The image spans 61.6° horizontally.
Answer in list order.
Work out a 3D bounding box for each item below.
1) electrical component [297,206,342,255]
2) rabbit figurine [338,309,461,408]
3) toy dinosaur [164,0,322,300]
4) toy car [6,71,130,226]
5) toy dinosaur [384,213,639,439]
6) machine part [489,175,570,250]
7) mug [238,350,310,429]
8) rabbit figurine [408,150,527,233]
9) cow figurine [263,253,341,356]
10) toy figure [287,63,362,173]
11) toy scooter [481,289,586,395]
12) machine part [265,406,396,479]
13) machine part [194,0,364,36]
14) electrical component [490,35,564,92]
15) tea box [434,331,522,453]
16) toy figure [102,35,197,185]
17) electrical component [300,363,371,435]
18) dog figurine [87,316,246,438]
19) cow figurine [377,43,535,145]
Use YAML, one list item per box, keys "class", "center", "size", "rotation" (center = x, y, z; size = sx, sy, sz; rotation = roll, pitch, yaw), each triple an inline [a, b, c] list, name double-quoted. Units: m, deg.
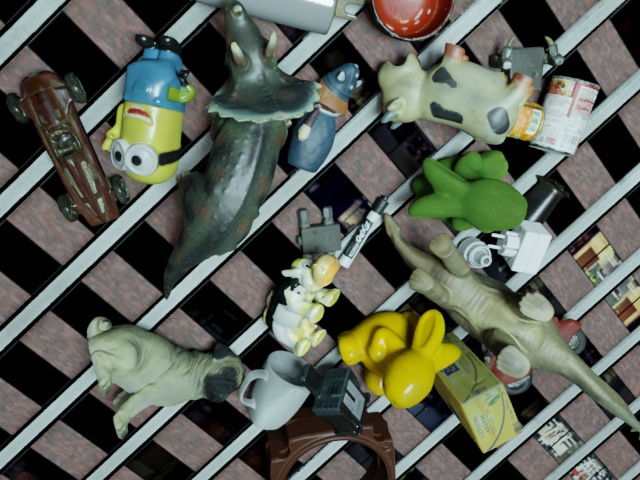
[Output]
- class: "electrical component"
  center: [-0.002, -0.002, 0.788]
  size: [0.063, 0.021, 0.093]
  rotation: [-9, 108, -8]
- class: "rabbit figurine"
  center: [0.124, 0.179, 0.786]
  size: [0.162, 0.173, 0.121]
  rotation: [-28, 105, 3]
- class: "toy dinosaur"
  center: [-0.113, -0.071, 0.660]
  size: [0.131, 0.192, 0.404]
  rotation: [18, 101, -13]
- class: "toy car"
  center: [-0.317, -0.112, 0.684]
  size: [0.089, 0.053, 0.202]
  rotation: [-20, 107, -8]
- class: "toy dinosaur"
  center: [0.265, 0.118, 0.749]
  size: [0.472, 0.198, 0.105]
  rotation: [43, 96, 17]
- class: "machine part"
  center: [0.328, -0.031, 0.834]
  size: [0.084, 0.039, 0.138]
  rotation: [28, 101, -9]
- class: "mug"
  center: [-0.073, 0.233, 0.807]
  size: [0.109, 0.081, 0.107]
  rotation: [10, 115, -40]
- class: "rabbit figurine"
  center: [0.205, -0.067, 0.730]
  size: [0.159, 0.170, 0.121]
  rotation: [10, 103, -14]
- class: "cow figurine"
  center: [-0.028, 0.077, 0.762]
  size: [0.098, 0.068, 0.167]
  rotation: [31, 123, 23]
- class: "toy figure"
  center: [0.004, -0.167, 0.721]
  size: [0.058, 0.064, 0.154]
  rotation: [24, 101, -1]
- class: "toy scooter"
  center: [0.332, 0.157, 0.869]
  size: [0.184, 0.075, 0.135]
  rotation: [-30, 106, -3]
- class: "machine part"
  center: [0.018, 0.371, 0.866]
  size: [0.201, 0.087, 0.201]
  rotation: [-6, 105, -8]
- class: "machine part"
  center: [-0.065, -0.310, 0.661]
  size: [0.243, 0.079, 0.079]
  rotation: [9, 104, -13]
- class: "electrical component"
  center: [0.288, -0.247, 0.760]
  size: [0.102, 0.045, 0.078]
  rotation: [-1, 104, -10]
- class: "tea box"
  center: [0.222, 0.224, 0.817]
  size: [0.068, 0.170, 0.098]
  rotation: [-27, 107, -4]
- class: "toy figure"
  center: [-0.206, -0.159, 0.675]
  size: [0.089, 0.082, 0.180]
  rotation: [5, 99, -50]
- class: "electrical component"
  center: [0.023, 0.224, 0.786]
  size: [0.048, 0.075, 0.119]
  rotation: [-13, 123, 31]
- class: "dog figurine"
  center: [-0.215, 0.166, 0.769]
  size: [0.190, 0.121, 0.172]
  rotation: [-20, 112, -19]
- class: "cow figurine"
  center: [0.165, -0.187, 0.711]
  size: [0.195, 0.085, 0.127]
  rotation: [28, 101, 16]
